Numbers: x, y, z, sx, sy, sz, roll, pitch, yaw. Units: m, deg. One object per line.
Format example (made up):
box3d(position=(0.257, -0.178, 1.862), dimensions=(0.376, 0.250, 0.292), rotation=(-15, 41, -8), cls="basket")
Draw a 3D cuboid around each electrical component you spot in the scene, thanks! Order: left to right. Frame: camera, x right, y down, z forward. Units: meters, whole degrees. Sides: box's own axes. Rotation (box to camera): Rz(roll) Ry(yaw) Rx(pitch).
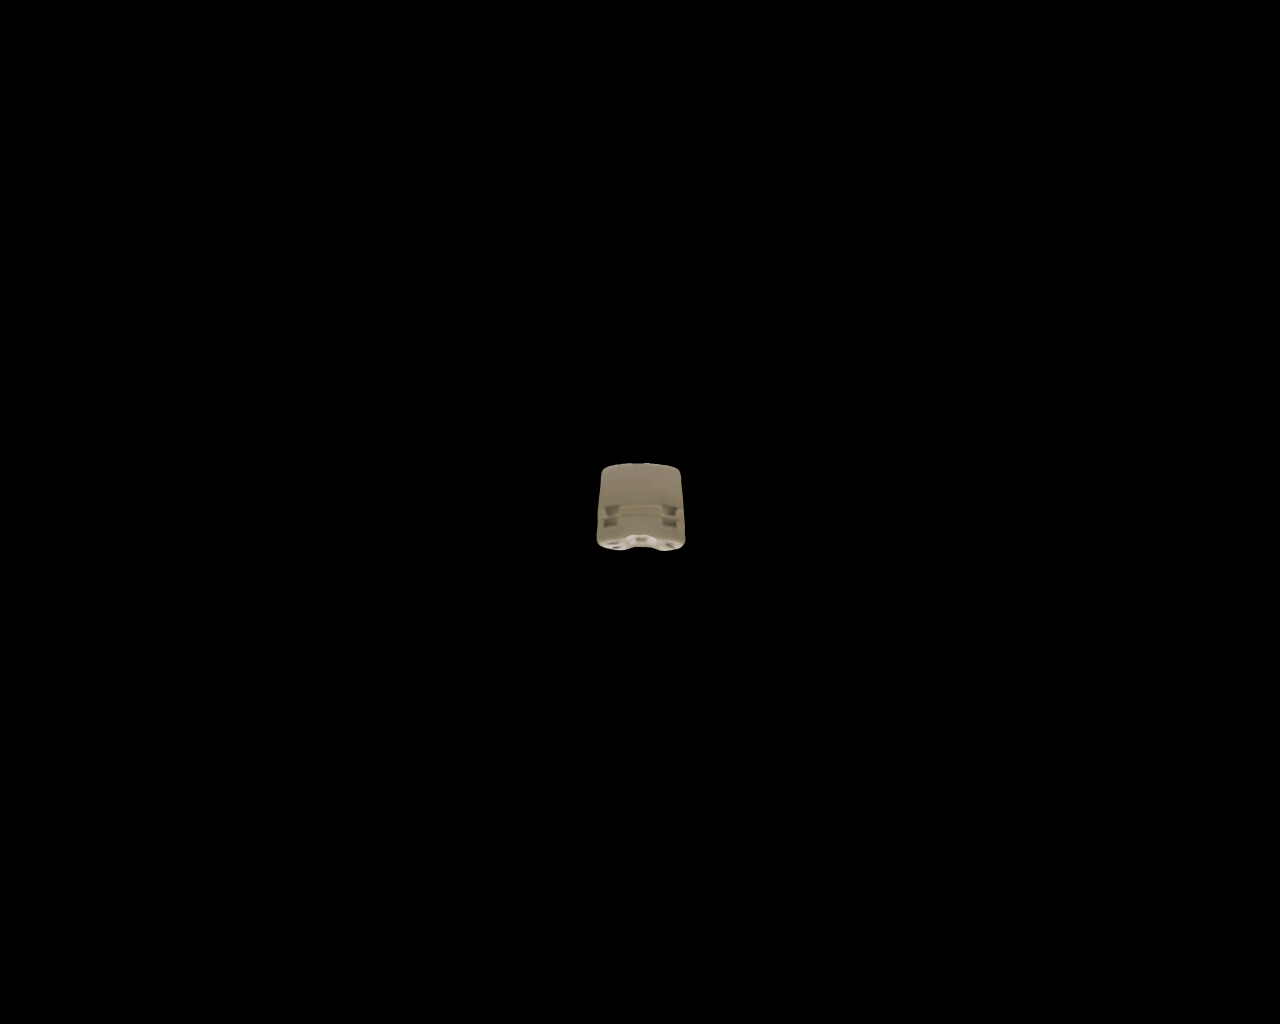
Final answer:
box3d(position=(0.001, -0.003, 0.650), dimensions=(0.055, 0.047, 0.055), rotation=(0, -9, 0), cls="electrical component")
